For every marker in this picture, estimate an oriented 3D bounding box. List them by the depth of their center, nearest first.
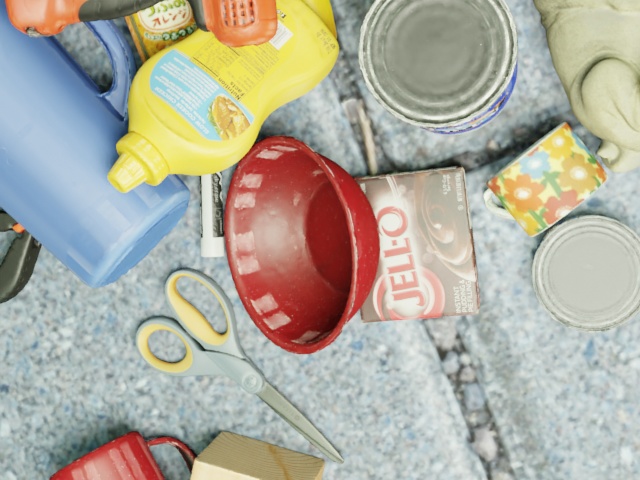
[{"bbox_3d":[-0.087,-0.047,0.847,0.020,0.020,0.121,0,94,11],"label":"marker"}]

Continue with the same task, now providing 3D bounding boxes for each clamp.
[{"bbox_3d":[-0.302,0.022,0.884,0.171,0.039,0.120,-43,91,11],"label":"clamp"}]

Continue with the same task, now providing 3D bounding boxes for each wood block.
[{"bbox_3d":[-0.067,0.268,0.829,0.090,0.090,0.206,14,96,9],"label":"wood block"}]

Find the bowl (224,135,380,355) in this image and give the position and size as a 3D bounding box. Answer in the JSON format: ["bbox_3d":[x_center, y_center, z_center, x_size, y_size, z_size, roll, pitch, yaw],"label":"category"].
[{"bbox_3d":[-0.005,0.001,0.793,0.162,0.055,0.162,16,110,50],"label":"bowl"}]

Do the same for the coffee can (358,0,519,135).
[{"bbox_3d":[0.087,-0.127,0.747,0.103,0.140,0.103,1,94,11],"label":"coffee can"}]

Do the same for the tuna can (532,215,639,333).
[{"bbox_3d":[0.200,0.024,0.789,0.086,0.033,0.086,1,94,11],"label":"tuna can"}]

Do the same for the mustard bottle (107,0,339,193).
[{"bbox_3d":[-0.080,-0.103,0.769,0.096,0.058,0.191,42,69,4],"label":"mustard bottle"}]

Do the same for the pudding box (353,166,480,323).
[{"bbox_3d":[0.072,0.004,0.810,0.090,0.039,0.113,-6,92,12],"label":"pudding box"}]

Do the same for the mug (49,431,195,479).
[{"bbox_3d":[-0.151,0.200,0.848,0.117,0.093,0.081,-27,83,-19],"label":"mug"}]

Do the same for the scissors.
[{"bbox_3d":[-0.074,0.117,0.858,0.096,0.016,0.202,-34,87,12],"label":"scissors"}]

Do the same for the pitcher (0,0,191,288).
[{"bbox_3d":[-0.209,-0.090,0.815,0.243,0.144,0.149,45,144,1],"label":"pitcher"}]

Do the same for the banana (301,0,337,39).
[{"bbox_3d":[-0.021,-0.228,0.767,0.037,0.198,0.070,-32,54,-21],"label":"banana"}]

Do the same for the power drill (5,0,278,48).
[{"bbox_3d":[-0.125,-0.216,0.723,0.188,0.057,0.184,-5,100,10],"label":"power drill"}]
